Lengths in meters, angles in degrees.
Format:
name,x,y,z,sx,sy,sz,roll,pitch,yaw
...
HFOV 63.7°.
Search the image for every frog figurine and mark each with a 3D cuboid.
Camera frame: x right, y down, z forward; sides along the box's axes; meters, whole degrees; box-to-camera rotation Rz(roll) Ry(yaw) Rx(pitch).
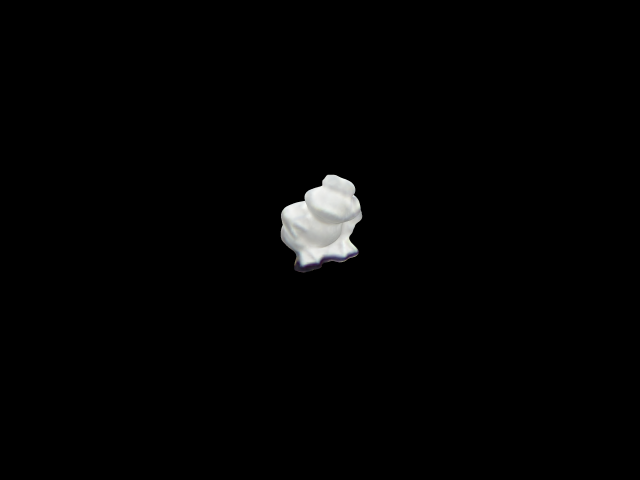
name,x,y,z,sx,sy,sz,roll,pitch,yaw
frog figurine,0.003,-0.043,0.850,0.137,0.156,0.125,-2,32,-3
